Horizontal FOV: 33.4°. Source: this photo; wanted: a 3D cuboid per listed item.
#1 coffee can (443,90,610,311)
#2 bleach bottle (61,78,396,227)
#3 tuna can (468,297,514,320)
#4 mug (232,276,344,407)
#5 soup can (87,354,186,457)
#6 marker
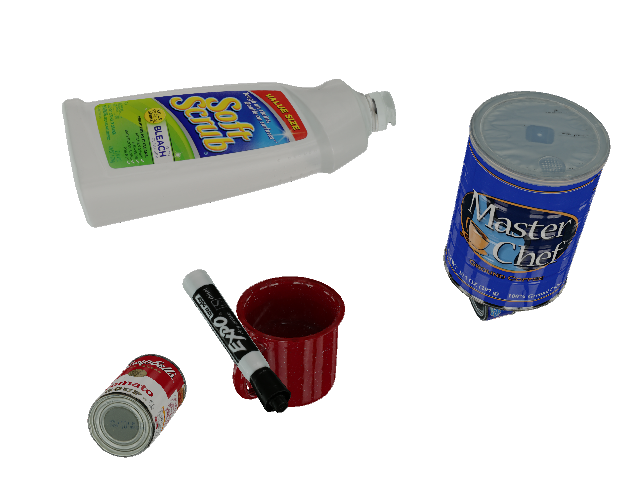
[{"bbox_3d":[0.156,-0.029,0.827,0.103,0.140,0.103,2,45,-3],"label":"coffee can"},{"bbox_3d":[-0.067,-0.084,0.833,0.250,0.102,0.068,-13,-32,-7],"label":"bleach bottle"},{"bbox_3d":[0.173,0.039,1.110,0.033,0.086,0.086,-14,1,-5],"label":"tuna can"},{"bbox_3d":[-0.033,0.096,0.924,0.093,0.081,0.117,22,38,28],"label":"mug"},{"bbox_3d":[-0.179,0.161,1.047,0.068,0.068,0.102,0,15,11],"label":"soup can"},{"bbox_3d":[-0.054,0.064,0.682,0.020,0.020,0.121,0,38,-41],"label":"marker"}]
